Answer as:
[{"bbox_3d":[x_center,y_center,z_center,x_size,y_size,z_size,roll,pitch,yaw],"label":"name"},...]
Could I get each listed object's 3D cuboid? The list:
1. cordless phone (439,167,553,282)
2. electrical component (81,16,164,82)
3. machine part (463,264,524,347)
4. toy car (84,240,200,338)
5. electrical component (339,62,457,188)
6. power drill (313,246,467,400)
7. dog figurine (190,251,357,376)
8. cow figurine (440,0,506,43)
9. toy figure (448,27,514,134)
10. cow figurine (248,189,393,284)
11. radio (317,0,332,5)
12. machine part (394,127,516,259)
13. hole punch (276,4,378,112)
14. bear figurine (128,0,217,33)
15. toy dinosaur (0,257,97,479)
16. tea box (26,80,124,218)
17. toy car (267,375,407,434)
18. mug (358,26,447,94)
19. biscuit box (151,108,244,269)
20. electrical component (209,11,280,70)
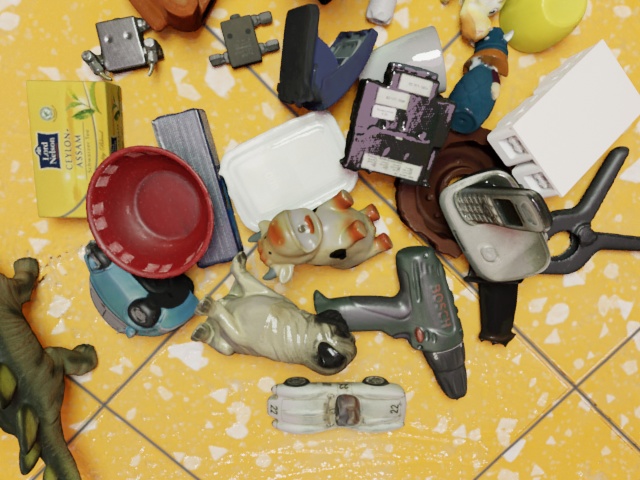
[{"bbox_3d":[0.225,-0.011,0.616,0.089,0.184,0.146,-31,101,-3],"label":"cordless phone"},{"bbox_3d":[-0.246,-0.240,0.677,0.102,0.045,0.078,-5,103,-2],"label":"electrical component"},{"bbox_3d":[0.247,0.081,0.756,0.084,0.039,0.138,-3,105,17],"label":"machine part"},{"bbox_3d":[-0.250,0.071,0.712,0.161,0.109,0.103,44,114,-1],"label":"toy car"},{"bbox_3d":[0.094,-0.138,0.639,0.115,0.058,0.134,14,105,-10],"label":"electrical component"},{"bbox_3d":[0.097,0.130,0.747,0.207,0.086,0.231,-8,100,3],"label":"power drill"},{"bbox_3d":[-0.056,0.127,0.696,0.191,0.172,0.121,31,68,5],"label":"dog figurine"},{"bbox_3d":[0.195,-0.338,0.667,0.098,0.068,0.167,-24,102,-4],"label":"cow figurine"},{"bbox_3d":[0.203,-0.205,0.681,0.064,0.057,0.154,20,66,17],"label":"toy figure"},{"bbox_3d":[-0.001,-0.002,0.669,0.127,0.195,0.085,-33,71,21],"label":"cow figurine"},{"bbox_3d":[0.026,-0.339,0.577,0.131,0.230,0.073,-42,99,11],"label":"radio"},{"bbox_3d":[0.189,-0.066,0.724,0.179,0.056,0.179,-1,101,-3],"label":"machine part"},{"bbox_3d":[0.004,-0.214,0.654,0.092,0.142,0.115,5,107,-25],"label":"hole punch"},{"bbox_3d":[-0.212,-0.333,0.622,0.196,0.132,0.120,32,82,-13],"label":"bear figurine"},{"bbox_3d":[-0.381,0.177,0.678,0.105,0.198,0.471,-26,99,6],"label":"toy dinosaur"},{"bbox_3d":[-0.307,-0.115,0.688,0.098,0.068,0.169,-1,102,-3],"label":"tea box"},{"bbox_3d":[0.025,0.239,0.777,0.202,0.056,0.073,0,101,-3],"label":"toy car"},{"bbox_3d":[0.102,-0.205,0.687,0.107,0.081,0.109,-10,112,9],"label":"mug"},{"bbox_3d":[-0.157,-0.066,0.707,0.063,0.059,0.202,-14,101,1],"label":"biscuit box"},{"bbox_3d":[-0.102,-0.257,0.691,0.094,0.021,0.063,-15,101,1],"label":"electrical component"}]
